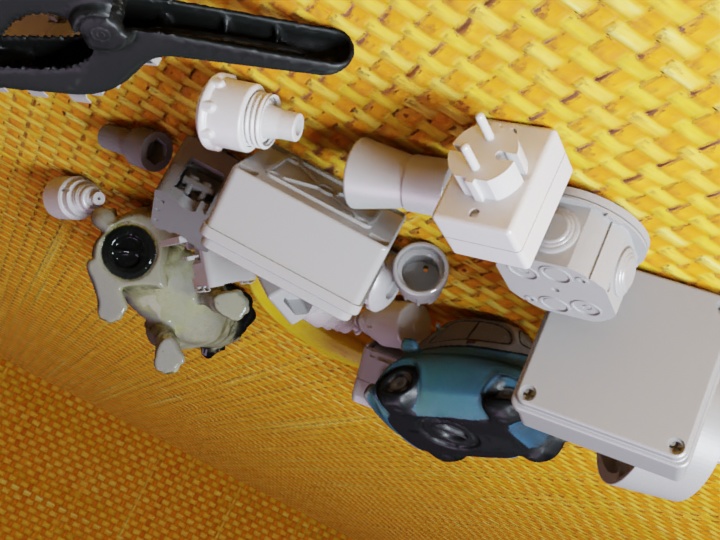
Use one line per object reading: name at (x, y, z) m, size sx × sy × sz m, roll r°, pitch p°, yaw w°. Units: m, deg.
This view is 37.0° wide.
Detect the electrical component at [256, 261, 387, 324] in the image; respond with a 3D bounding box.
electrical component at (-0.037, -0.018, 0.787) m, size 0.075 × 0.083 × 0.047 m, roll 60°, pitch -178°, yaw 33°

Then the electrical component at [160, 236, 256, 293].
electrical component at (-0.114, -0.016, 0.872) m, size 0.081 × 0.063 × 0.042 m, roll -11°, pitch -179°, yaw -30°

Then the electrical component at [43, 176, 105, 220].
electrical component at (-0.258, -0.066, 0.983) m, size 0.078 × 0.040 × 0.040 m, roll 5°, pitch 153°, yaw 48°

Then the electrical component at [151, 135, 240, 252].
electrical component at (-0.118, -0.058, 0.795) m, size 0.050 × 0.055 × 0.089 m, roll 28°, pitch 162°, yaw -5°

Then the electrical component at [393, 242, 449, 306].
electrical component at (0.044, 0.005, 0.782) m, size 0.040 × 0.040 × 0.046 m, roll 23°, pitch 167°, yaw 9°

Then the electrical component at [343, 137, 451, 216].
electrical component at (0.028, -0.053, 0.644) m, size 0.065 × 0.044 × 0.044 m, roll 12°, pitch 158°, yaw 22°

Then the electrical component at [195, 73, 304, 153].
electrical component at (-0.066, -0.092, 0.655) m, size 0.062 × 0.048 × 0.048 m, roll 13°, pitch 159°, yaw 16°

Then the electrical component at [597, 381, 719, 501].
electrical component at (0.212, 0.104, 0.729) m, size 0.060 × 0.108 × 0.108 m, roll 21°, pitch 162°, yaw -4°

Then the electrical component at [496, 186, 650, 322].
electrical component at (0.121, -0.010, 0.620) m, size 0.080 × 0.051 × 0.080 m, roll 23°, pitch 161°, yaw 8°

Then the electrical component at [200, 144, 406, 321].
electrical component at (-0.033, -0.028, 0.688) m, size 0.109 × 0.056 × 0.108 m, roll 28°, pitch -163°, yaw 1°

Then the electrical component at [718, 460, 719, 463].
electrical component at (0.273, 0.130, 0.820) m, size 0.044 × 0.044 × 0.065 m, roll 25°, pitch 166°, yaw 3°

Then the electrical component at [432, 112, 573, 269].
electrical component at (0.069, -0.050, 0.556) m, size 0.047 × 0.065 × 0.076 m, roll 14°, pitch 158°, yaw 32°

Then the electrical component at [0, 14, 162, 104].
electrical component at (-0.192, -0.143, 0.648) m, size 0.121 × 0.063 × 0.078 m, roll 12°, pitch 158°, yaw 36°

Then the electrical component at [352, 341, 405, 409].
electrical component at (0.036, 0.096, 0.940) m, size 0.062 × 0.061 × 0.096 m, roll 19°, pitch -166°, yaw 18°

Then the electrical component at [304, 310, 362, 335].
electrical component at (-0.029, 0.033, 0.952) m, size 0.078 × 0.040 × 0.040 m, roll 35°, pitch 160°, yaw -25°

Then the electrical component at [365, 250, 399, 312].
electrical component at (0.000, 0.000, 0.820) m, size 0.062 × 0.048 × 0.048 m, roll 26°, pitch 163°, yaw 22°

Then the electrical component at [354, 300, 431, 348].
electrical component at (0.025, 0.045, 0.913) m, size 0.078 × 0.040 × 0.040 m, roll 3°, pitch 151°, yaw 49°

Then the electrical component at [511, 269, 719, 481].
electrical component at (0.163, 0.058, 0.660) m, size 0.109 × 0.108 × 0.056 m, roll 19°, pitch 163°, yaw 21°
